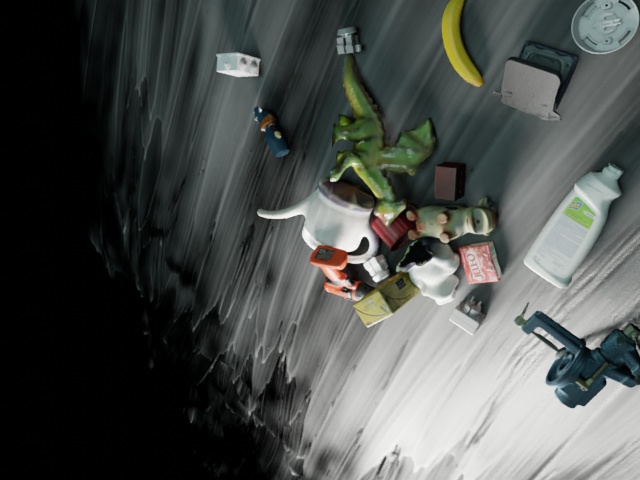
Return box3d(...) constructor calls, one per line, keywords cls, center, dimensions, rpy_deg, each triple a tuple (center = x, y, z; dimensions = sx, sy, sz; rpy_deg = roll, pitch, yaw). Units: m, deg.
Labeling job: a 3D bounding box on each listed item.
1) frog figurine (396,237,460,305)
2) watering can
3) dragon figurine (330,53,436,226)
box3d(cls="frog figurine", center=(0.275, 0.073, 1.217), dimensions=(0.158, 0.126, 0.135), rpy_deg=(37, 126, -23))
box3d(cls="watering can", center=(0.004, -0.068, 1.345), dimensions=(0.349, 0.106, 0.219), rpy_deg=(26, 123, 9))
box3d(cls="dragon figurine", center=(0.148, -0.239, 1.202), dimensions=(0.243, 0.122, 0.411), rpy_deg=(5, 89, 14))
